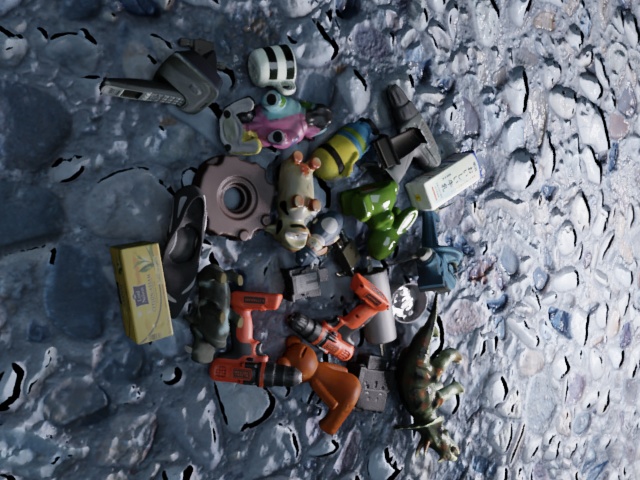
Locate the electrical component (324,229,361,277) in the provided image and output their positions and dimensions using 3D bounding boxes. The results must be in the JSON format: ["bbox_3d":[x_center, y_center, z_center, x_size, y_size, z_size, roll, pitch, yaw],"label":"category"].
[{"bbox_3d":[0.052,0.036,1.227,0.102,0.045,0.078,59,36,-23],"label":"electrical component"}]

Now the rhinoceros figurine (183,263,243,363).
[{"bbox_3d":[-0.210,0.139,1.023,0.073,0.112,0.190,16,78,-62],"label":"rhinoceros figurine"}]

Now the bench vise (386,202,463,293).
[{"bbox_3d":[0.274,0.020,1.311,0.223,0.129,0.240,29,54,-44],"label":"bench vise"}]

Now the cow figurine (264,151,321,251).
[{"bbox_3d":[-0.059,-0.073,1.117,0.085,0.127,0.195,8,74,-33],"label":"cow figurine"}]

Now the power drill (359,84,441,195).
[{"bbox_3d":[0.182,-0.225,1.283,0.231,0.086,0.207,48,61,-24],"label":"power drill"}]

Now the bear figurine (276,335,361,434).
[{"bbox_3d":[-0.016,0.308,1.166,0.196,0.120,0.132,28,121,-5],"label":"bear figurine"}]

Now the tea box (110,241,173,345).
[{"bbox_3d":[-0.320,0.090,0.959,0.068,0.098,0.169,-13,98,-32],"label":"tea box"}]

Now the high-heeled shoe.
[{"bbox_3d":[-0.243,0.026,0.977,0.086,0.145,0.248,-1,91,-32],"label":"high-heeled shoe"}]

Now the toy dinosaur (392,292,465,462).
[{"bbox_3d":[0.244,0.338,1.298,0.192,0.131,0.404,-26,110,-33],"label":"toy dinosaur"}]

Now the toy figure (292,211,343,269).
[{"bbox_3d":[-0.004,-0.004,1.166,0.154,0.064,0.057,-52,153,-37],"label":"toy figure"}]

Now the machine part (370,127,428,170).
[{"bbox_3d":[0.179,-0.215,1.214,0.139,0.039,0.084,-28,93,-26],"label":"machine part"}]

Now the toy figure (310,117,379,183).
[{"bbox_3d":[0.051,-0.203,1.193,0.089,0.082,0.180,44,74,-14],"label":"toy figure"}]

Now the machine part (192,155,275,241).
[{"bbox_3d":[-0.173,-0.083,1.070,0.179,0.056,0.179,-1,91,-32],"label":"machine part"}]

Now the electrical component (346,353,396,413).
[{"bbox_3d":[0.114,0.336,1.269,0.115,0.058,0.134,14,85,-34],"label":"electrical component"}]

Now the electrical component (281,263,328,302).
[{"bbox_3d":[-0.025,0.089,1.176,0.119,0.048,0.074,-6,96,-30],"label":"electrical component"}]

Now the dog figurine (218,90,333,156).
[{"bbox_3d":[-0.081,-0.237,1.101,0.219,0.192,0.108,-26,105,-65],"label":"dog figurine"}]

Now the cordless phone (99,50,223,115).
[{"bbox_3d":[-0.279,-0.280,0.938,0.184,0.147,0.088,-6,87,-35],"label":"cordless phone"}]

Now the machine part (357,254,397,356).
[{"bbox_3d":[0.131,0.152,1.261,0.079,0.079,0.243,-14,98,-31],"label":"machine part"}]

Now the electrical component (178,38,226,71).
[{"bbox_3d":[-0.228,-0.358,1.043,0.094,0.021,0.063,-1,92,-32],"label":"electrical component"}]

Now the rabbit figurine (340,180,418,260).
[{"bbox_3d":[0.135,-0.044,1.229,0.159,0.121,0.170,-22,109,-27],"label":"rabbit figurine"}]
